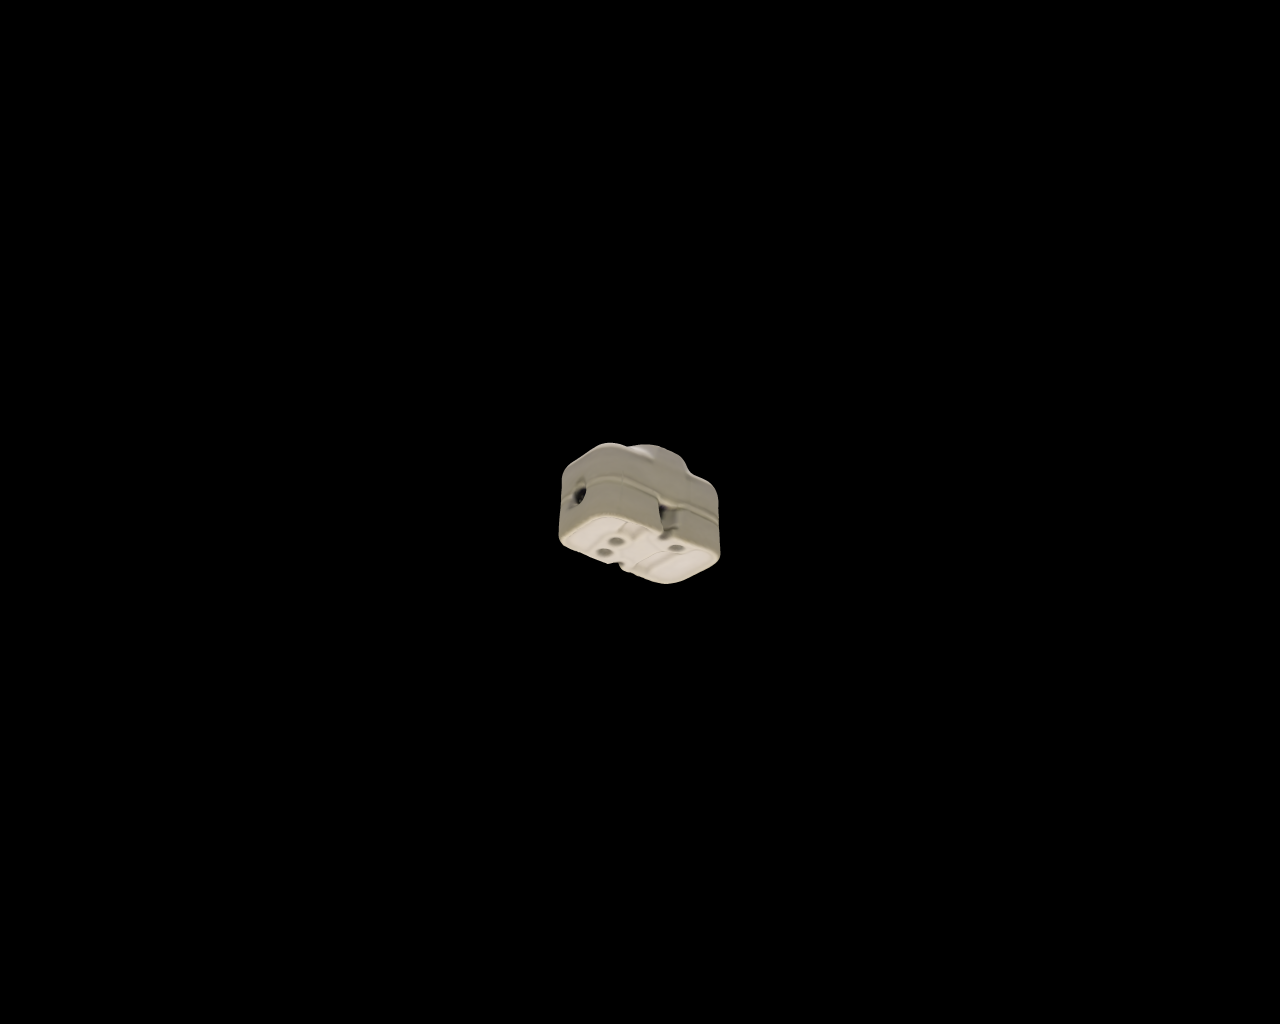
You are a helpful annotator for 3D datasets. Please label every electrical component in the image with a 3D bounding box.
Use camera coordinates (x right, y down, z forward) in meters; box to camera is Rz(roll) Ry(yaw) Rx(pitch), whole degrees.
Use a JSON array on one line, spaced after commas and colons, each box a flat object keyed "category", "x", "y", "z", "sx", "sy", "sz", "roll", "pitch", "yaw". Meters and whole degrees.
[{"category": "electrical component", "x": 0.001, "y": -0.003, "z": 0.650, "sx": 0.095, "sy": 0.059, "sz": 0.053, "roll": 22, "pitch": -36, "yaw": -34}]
